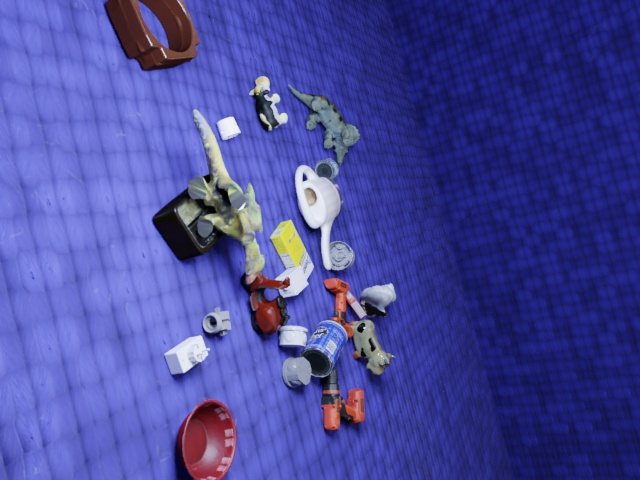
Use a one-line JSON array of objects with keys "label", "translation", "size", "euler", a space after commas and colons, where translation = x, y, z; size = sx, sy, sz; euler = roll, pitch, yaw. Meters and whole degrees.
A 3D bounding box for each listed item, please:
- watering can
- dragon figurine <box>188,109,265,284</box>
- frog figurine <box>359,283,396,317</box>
[{"label": "watering can", "translation": [0.005, -0.087, 1.720], "size": [0.103, 0.346, 0.227], "euler": [-16, 5, 27]}, {"label": "dragon figurine", "translation": [-0.206, -0.096, 1.235], "size": [0.122, 0.411, 0.243], "euler": [-12, -2, 9]}, {"label": "frog figurine", "translation": [0.227, 0.205, 1.930], "size": [0.162, 0.122, 0.135], "euler": [-50, 3, -36]}]
